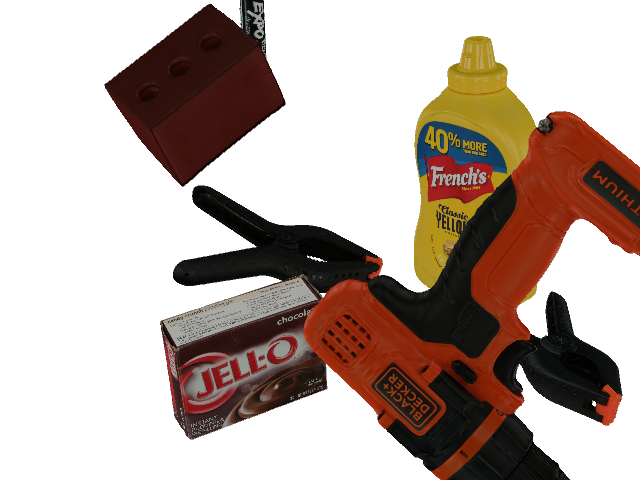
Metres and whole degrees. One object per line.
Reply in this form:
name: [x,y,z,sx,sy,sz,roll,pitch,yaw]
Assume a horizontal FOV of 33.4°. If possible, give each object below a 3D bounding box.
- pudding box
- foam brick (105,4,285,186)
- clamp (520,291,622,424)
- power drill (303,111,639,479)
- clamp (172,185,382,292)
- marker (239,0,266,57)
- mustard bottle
pudding box: [-0.052,0.082,0.757,0.113,0.090,0.039,-19,42,-20]
foam brick: [-0.069,-0.081,0.594,0.053,0.078,0.051,43,-11,34]
clamp: [0.208,0.095,0.929,0.120,0.039,0.172,-18,39,-28]
power drill: [0.109,0.044,0.538,0.184,0.188,0.057,42,13,5]
clamp: [-0.044,0.015,1.060,0.210,0.036,0.164,16,32,0]
marker: [-0.050,-0.166,0.779,0.020,0.020,0.121,0,-44,-1]
mustard bottle: [0.111,-0.050,0.765,0.058,0.192,0.096,-23,32,-38]
